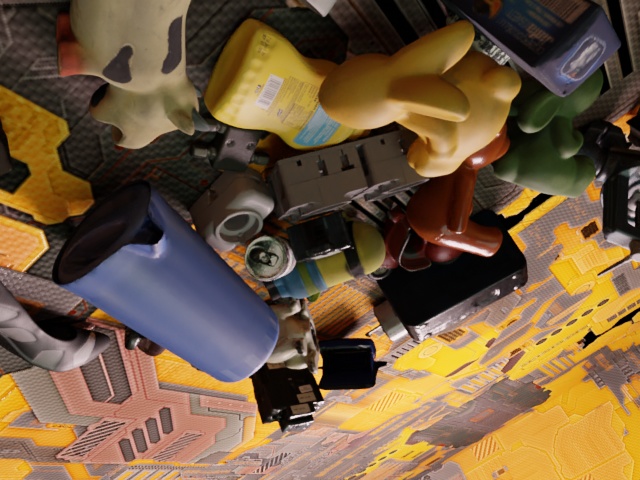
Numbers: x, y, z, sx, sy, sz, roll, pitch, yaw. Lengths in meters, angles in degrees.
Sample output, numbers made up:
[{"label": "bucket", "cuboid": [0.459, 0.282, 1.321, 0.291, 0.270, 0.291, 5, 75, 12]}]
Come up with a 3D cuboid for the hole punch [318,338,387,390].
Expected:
[{"label": "hole punch", "cuboid": [0.051, 0.221, 1.021, 0.142, 0.092, 0.116, -8, -175, 10]}]

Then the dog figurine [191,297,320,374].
[{"label": "dog figurine", "cuboid": [-0.106, 0.171, 0.878, 0.191, 0.121, 0.172, -15, 142, 8]}]

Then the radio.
[{"label": "radio", "cuboid": [0.220, 0.060, 0.896, 0.230, 0.131, 0.073, -30, 143, 5]}]

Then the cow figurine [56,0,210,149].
[{"label": "cow figurine", "cuboid": [-0.144, -0.159, 0.435, 0.127, 0.086, 0.194, 2, 135, -26]}]

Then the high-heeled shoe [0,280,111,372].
[{"label": "high-heeled shoe", "cuboid": [-0.345, 0.081, 0.646, 0.248, 0.086, 0.145, 7, 104, -61]}]

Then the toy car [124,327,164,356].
[{"label": "toy car", "cuboid": [-0.204, 0.096, 0.744, 0.089, 0.053, 0.202, 9, 133, -35]}]

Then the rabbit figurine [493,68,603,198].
[{"label": "rabbit figurine", "cuboid": [0.296, -0.159, 0.713, 0.159, 0.121, 0.170, 7, 115, -28]}]

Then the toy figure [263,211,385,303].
[{"label": "toy figure", "cuboid": [0.006, 0.034, 0.762, 0.180, 0.089, 0.082, -25, 143, -1]}]

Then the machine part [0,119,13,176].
[{"label": "machine part", "cuboid": [-0.348, -0.079, 0.428, 0.179, 0.056, 0.179, -17, 143, -14]}]

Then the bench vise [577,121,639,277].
[{"label": "bench vise", "cuboid": [0.429, -0.071, 0.764, 0.224, 0.240, 0.128, 25, 142, 2]}]

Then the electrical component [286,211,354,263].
[{"label": "electrical component", "cuboid": [-0.001, -0.002, 0.667, 0.075, 0.047, 0.119, -18, 173, 10]}]

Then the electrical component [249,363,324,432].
[{"label": "electrical component", "cuboid": [-0.062, 0.287, 1.003, 0.115, 0.134, 0.058, 2, 135, -31]}]

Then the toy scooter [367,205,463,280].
[{"label": "toy scooter", "cuboid": [0.148, -0.008, 0.816, 0.184, 0.075, 0.135, -16, 140, -9]}]

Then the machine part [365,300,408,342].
[{"label": "machine part", "cuboid": [0.187, 0.115, 0.991, 0.243, 0.079, 0.079, -32, 144, 9]}]

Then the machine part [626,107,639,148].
[{"label": "machine part", "cuboid": [0.503, -0.192, 0.810, 0.039, 0.084, 0.138, -11, 134, 0]}]

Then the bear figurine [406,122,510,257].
[{"label": "bear figurine", "cuboid": [0.191, -0.089, 0.681, 0.132, 0.120, 0.195, 8, 122, -27]}]

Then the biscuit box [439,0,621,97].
[{"label": "biscuit box", "cuboid": [0.156, -0.204, 0.458, 0.062, 0.203, 0.059, 18, 123, -46]}]

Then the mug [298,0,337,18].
[{"label": "mug", "cuboid": [0.006, -0.239, 0.413, 0.080, 0.110, 0.107, 23, 109, -40]}]

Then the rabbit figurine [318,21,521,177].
[{"label": "rabbit figurine", "cuboid": [0.088, -0.130, 0.507, 0.173, 0.121, 0.162, 4, 180, -19]}]

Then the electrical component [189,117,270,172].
[{"label": "electrical component", "cuboid": [-0.092, -0.105, 0.584, 0.094, 0.021, 0.063, 4, 134, -35]}]
